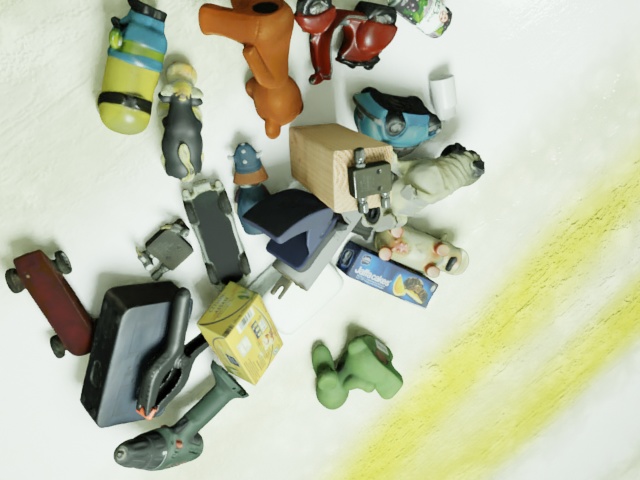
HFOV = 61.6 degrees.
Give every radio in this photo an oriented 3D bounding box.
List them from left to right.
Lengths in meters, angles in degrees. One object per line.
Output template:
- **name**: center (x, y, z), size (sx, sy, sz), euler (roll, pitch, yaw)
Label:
- **radio**: center (-0.300, 0.186, 0.878), size (0.131, 0.073, 0.229), euler (1, 111, -49)

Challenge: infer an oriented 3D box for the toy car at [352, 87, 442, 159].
- **toy car**: center (0.122, -0.191, 0.919), size (0.161, 0.109, 0.102), euler (-2, 134, -33)

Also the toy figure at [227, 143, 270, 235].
- **toy figure**: center (-0.114, -0.085, 0.883), size (0.064, 0.058, 0.154), euler (-14, 110, -23)

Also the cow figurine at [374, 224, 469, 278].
- **cow figurine**: center (0.194, 0.020, 1.022), size (0.195, 0.127, 0.085), euler (19, 102, -12)

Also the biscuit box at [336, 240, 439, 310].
- **biscuit box**: center (0.131, 0.068, 1.036), size (0.202, 0.063, 0.059), euler (23, 99, -28)

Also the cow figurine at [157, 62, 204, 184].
- **cow figurine**: center (-0.205, -0.172, 0.789), size (0.068, 0.098, 0.167), euler (-3, 111, -14)

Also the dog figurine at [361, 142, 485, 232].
- **dog figurine**: center (0.176, -0.086, 0.931), size (0.190, 0.172, 0.121), euler (-9, 74, -33)

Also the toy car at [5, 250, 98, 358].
- **toy car**: center (-0.405, 0.099, 0.839), size (0.089, 0.053, 0.201), euler (-22, 121, -8)

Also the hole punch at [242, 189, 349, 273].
- **hole punch**: center (-0.044, -0.030, 0.834), size (0.116, 0.142, 0.092), euler (-52, 132, -10)

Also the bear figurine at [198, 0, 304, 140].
- **bear figurine**: center (-0.089, -0.262, 0.806), size (0.120, 0.132, 0.195), euler (-55, 159, -33)

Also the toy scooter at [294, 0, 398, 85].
- **toy scooter**: center (0.037, -0.307, 0.839), size (0.184, 0.075, 0.135), euler (-4, 117, -31)

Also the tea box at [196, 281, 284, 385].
- **tea box**: center (-0.131, 0.161, 0.914), size (0.098, 0.068, 0.169), euler (-53, 149, -30)

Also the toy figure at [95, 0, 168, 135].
- **toy figure**: center (-0.261, -0.236, 0.745), size (0.082, 0.089, 0.180), euler (17, 105, -19)

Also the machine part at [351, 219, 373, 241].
- **machine part**: center (0.089, -0.071, 0.980), size (0.084, 0.039, 0.138), euler (23, 102, -22)

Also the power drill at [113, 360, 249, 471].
- **power drill**: center (-0.227, 0.312, 0.931), size (0.207, 0.086, 0.231), euler (-51, 157, -14)

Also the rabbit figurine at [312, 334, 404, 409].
- **rabbit figurine**: center (0.054, 0.274, 1.058), size (0.170, 0.121, 0.159), euler (-43, 127, 15)

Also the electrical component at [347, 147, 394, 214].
- **electrical component**: center (0.071, -0.084, 0.738), size (0.063, 0.021, 0.093), euler (-15, 114, -16)

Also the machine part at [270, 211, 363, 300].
- **machine part**: center (-0.002, -0.003, 0.898), size (0.079, 0.079, 0.243), euler (41, 81, -29)

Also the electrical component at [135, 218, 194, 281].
- **electrical component**: center (-0.250, 0.014, 0.872), size (0.102, 0.045, 0.078), euler (-37, 117, -4)

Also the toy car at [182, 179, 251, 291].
- **toy car**: center (-0.170, -0.005, 0.892), size (0.073, 0.056, 0.201), euler (-18, 114, -8)
